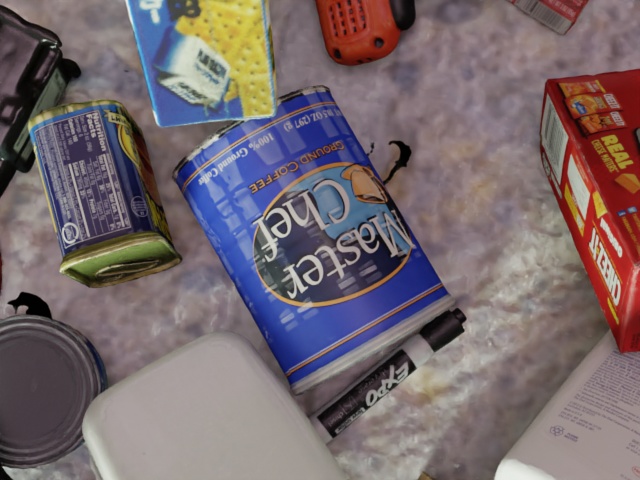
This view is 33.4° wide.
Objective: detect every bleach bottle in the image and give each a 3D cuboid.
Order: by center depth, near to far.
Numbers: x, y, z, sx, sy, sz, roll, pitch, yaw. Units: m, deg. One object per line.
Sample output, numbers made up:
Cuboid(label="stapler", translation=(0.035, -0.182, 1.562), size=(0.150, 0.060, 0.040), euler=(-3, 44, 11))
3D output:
Cuboid(label="bleach bottle", translation=(0.200, 0.074, 0.565), size=(0.103, 0.068, 0.250), euler=(29, 51, 30))

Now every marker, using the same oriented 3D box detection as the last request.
Cuboid(label="marker", translation=(0.037, 0.080, 0.624), size=(0.121, 0.020, 0.020), euler=(-38, 85, -5))

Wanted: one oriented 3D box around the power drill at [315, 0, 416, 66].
Cuboid(label="power drill", translation=(0.071, -0.208, 0.612), size=(0.188, 0.057, 0.184), euler=(-11, 92, 23))

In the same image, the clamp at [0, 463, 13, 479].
Cuboid(label="clamp", translation=(-0.176, 0.150, 0.567), size=(0.210, 0.036, 0.164), euler=(24, 100, 15))

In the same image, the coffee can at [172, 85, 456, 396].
Cuboid(label="coffee can", translation=(-0.004, 0.001, 0.592), size=(0.102, 0.103, 0.140), euler=(-30, 84, -5))

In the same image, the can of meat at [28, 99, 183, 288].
Cuboid(label="can of meat", translation=(-0.119, -0.024, 0.594), size=(0.057, 0.102, 0.084), euler=(-17, 81, -2))

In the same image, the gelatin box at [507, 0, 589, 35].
Cuboid(label="gelatin box", translation=(0.134, -0.181, 0.654), size=(0.089, 0.030, 0.073), euler=(33, 83, 2))

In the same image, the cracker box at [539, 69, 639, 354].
Cuboid(label="cracker box", translation=(0.244, -0.028, 0.578), size=(0.213, 0.072, 0.164), euler=(-7, 41, -2))

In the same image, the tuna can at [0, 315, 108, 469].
Cuboid(label="tuna can", translation=(-0.166, 0.086, 0.611), size=(0.086, 0.034, 0.086), euler=(0, 83, -2))

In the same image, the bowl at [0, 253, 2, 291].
Cuboid(label="bowl", translation=(-0.269, 0.018, 0.608), size=(0.162, 0.055, 0.162), euler=(0, 83, -1))

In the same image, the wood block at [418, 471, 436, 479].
Cuboid(label="wood block", translation=(0.047, 0.240, 0.570), size=(0.091, 0.090, 0.206), euler=(30, 83, 3))
